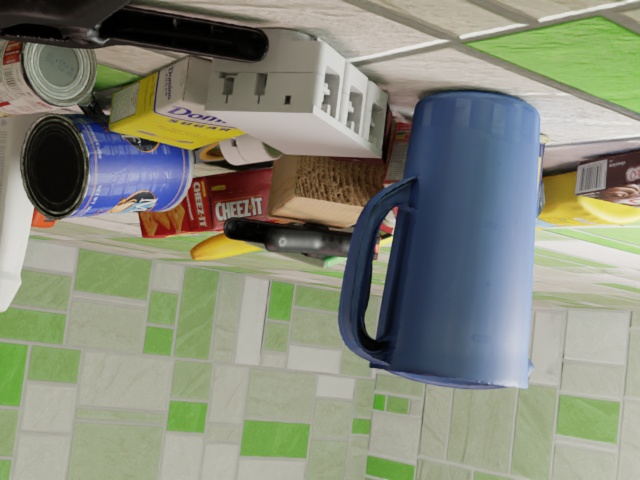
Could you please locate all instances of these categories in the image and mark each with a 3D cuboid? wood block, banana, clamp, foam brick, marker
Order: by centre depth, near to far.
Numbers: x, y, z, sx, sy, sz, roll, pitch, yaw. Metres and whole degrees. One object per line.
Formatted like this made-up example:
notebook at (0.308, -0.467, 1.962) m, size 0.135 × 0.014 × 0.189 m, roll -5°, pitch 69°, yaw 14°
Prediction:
clamp at (-0.150, -0.151, 0.736) m, size 0.210 × 0.036 × 0.164 m, roll 5°, pitch 175°, yaw 34°
foam brick at (0.033, -0.100, 0.947) m, size 0.053 × 0.051 × 0.078 m, roll 6°, pitch 174°, yaw 10°
marker at (-0.232, -0.134, 1.077) m, size 0.020 × 0.020 × 0.121 m, roll 7°, pitch 174°, yaw -3°
wood block at (0.007, -0.069, 1.091) m, size 0.090 × 0.090 × 0.206 m, roll 8°, pitch 174°, yaw -9°
clamp at (-0.007, 0.001, 1.126) m, size 0.171 × 0.039 × 0.120 m, roll 5°, pitch -169°, yaw -19°
banana at (-0.068, -0.004, 1.382) m, size 0.198 × 0.037 × 0.069 m, roll -8°, pitch -172°, yaw 13°

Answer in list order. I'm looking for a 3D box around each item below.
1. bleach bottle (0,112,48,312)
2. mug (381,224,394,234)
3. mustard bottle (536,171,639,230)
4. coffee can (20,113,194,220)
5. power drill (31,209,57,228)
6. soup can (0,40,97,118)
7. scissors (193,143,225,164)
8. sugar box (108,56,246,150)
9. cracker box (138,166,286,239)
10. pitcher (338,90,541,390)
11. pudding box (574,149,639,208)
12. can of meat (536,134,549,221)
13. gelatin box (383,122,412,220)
bleach bottle at (-0.356, -0.025, 1.138) m, size 0.103 × 0.251 × 0.068 m, roll 4°, pitch 174°, yaw 25°
mug at (0.052, -0.036, 1.420) m, size 0.082 × 0.093 × 0.117 m, roll -4°, pitch -161°, yaw 38°
mustard bottle at (0.263, -0.042, 1.196) m, size 0.096 × 0.058 × 0.192 m, roll 10°, pitch 173°, yaw -26°
coffee can at (-0.211, -0.075, 1.067) m, size 0.103 × 0.103 × 0.140 m, roll 2°, pitch -174°, yaw 38°
power drill at (-0.413, -0.083, 1.320) m, size 0.187 × 0.057 × 0.184 m, roll 30°, pitch -177°, yaw 2°
soup can at (-0.232, -0.134, 0.845) m, size 0.102 × 0.068 × 0.068 m, roll 0°, pitch 171°, yaw 45°
scissors at (-0.164, -0.092, 1.175) m, size 0.202 × 0.016 × 0.096 m, roll -19°, pitch 151°, yaw 35°
sugar box at (-0.116, -0.119, 0.962) m, size 0.093 × 0.048 × 0.177 m, roll 10°, pitch 174°, yaw -30°
cracker box at (-0.110, -0.048, 1.310) m, size 0.163 × 0.072 × 0.214 m, roll -11°, pitch -176°, yaw -31°
pitcher at (0.111, 0.001, 0.894) m, size 0.145 × 0.243 × 0.149 m, roll 5°, pitch 173°, yaw 20°
pudding box at (0.323, -0.060, 1.053) m, size 0.089 × 0.039 × 0.114 m, roll 10°, pitch 173°, yaw -27°
can of meat at (0.161, -0.062, 1.009) m, size 0.102 × 0.084 × 0.057 m, roll 8°, pitch 174°, yaw -17°
gelatin box at (0.087, -0.055, 0.999) m, size 0.030 × 0.073 × 0.089 m, roll 2°, pitch 146°, yaw 20°
